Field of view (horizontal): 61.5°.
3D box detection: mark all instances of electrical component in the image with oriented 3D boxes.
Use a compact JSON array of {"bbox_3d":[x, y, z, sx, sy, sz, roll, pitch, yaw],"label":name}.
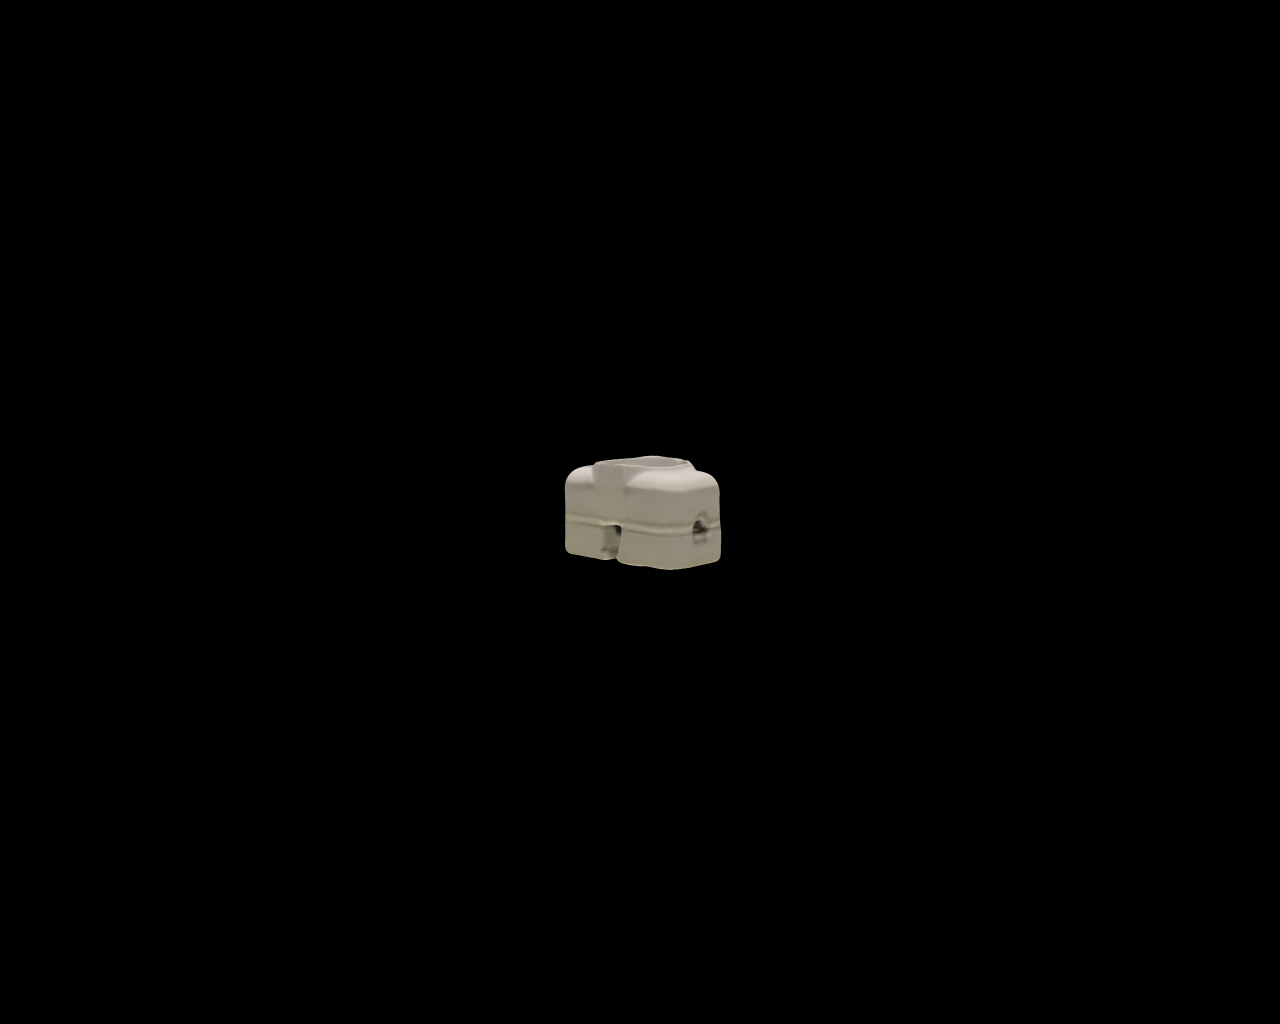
[{"bbox_3d":[0.001,-0.003,0.650,0.095,0.059,0.054,8,12,43],"label":"electrical component"}]
